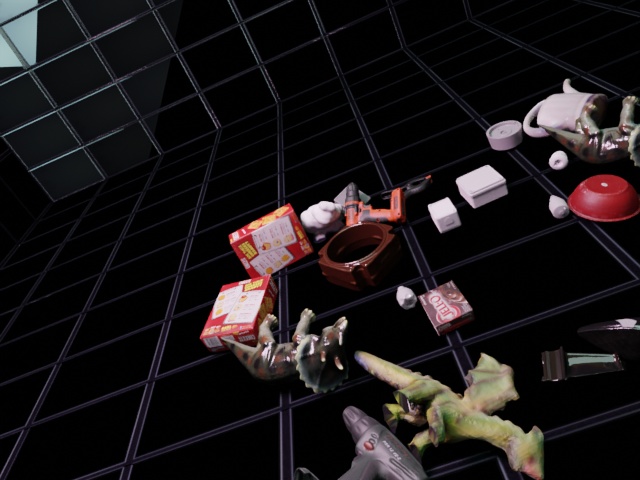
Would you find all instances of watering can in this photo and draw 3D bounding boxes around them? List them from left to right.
[{"bbox_3d":[0.786,-0.422,1.611,0.225,0.102,0.353,15,50,47],"label":"watering can"}]

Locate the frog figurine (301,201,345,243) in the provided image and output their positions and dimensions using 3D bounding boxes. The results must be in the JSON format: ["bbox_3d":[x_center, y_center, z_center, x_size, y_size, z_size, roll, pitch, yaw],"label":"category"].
[{"bbox_3d":[0.005,-0.081,1.606,0.137,0.156,0.125,-12,56,4],"label":"frog figurine"}]

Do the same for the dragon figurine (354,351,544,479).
[{"bbox_3d":[0.248,0.287,0.968,0.244,0.120,0.417,-15,29,-16],"label":"dragon figurine"}]
